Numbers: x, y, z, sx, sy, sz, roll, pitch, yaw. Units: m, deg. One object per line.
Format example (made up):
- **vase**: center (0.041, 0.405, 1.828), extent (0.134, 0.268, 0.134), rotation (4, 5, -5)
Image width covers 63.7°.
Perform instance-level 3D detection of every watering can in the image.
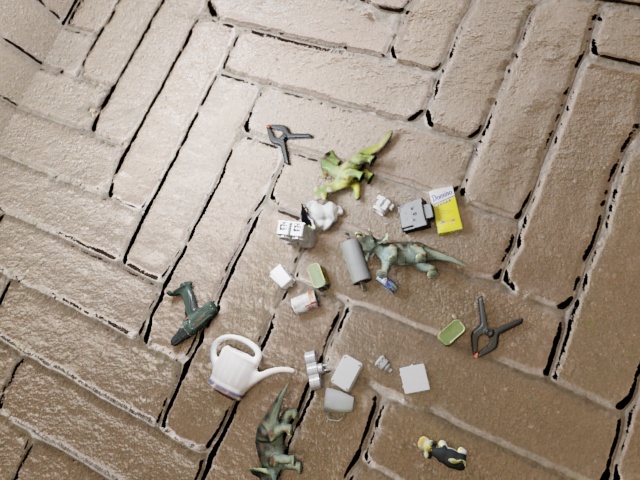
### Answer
- **watering can**: center (-0.282, 0.499, 1.939), extent (0.349, 0.103, 0.226), rotation (23, 82, 19)

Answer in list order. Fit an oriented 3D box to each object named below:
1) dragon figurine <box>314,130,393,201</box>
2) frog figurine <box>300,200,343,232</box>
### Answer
- **dragon figurine**: center (0.108, -0.310, 2.094), extent (0.244, 0.120, 0.415), rotation (23, 71, 27)
- **frog figurine**: center (0.006, -0.104, 2.065), extent (0.161, 0.120, 0.139), rotation (-19, 58, -30)
